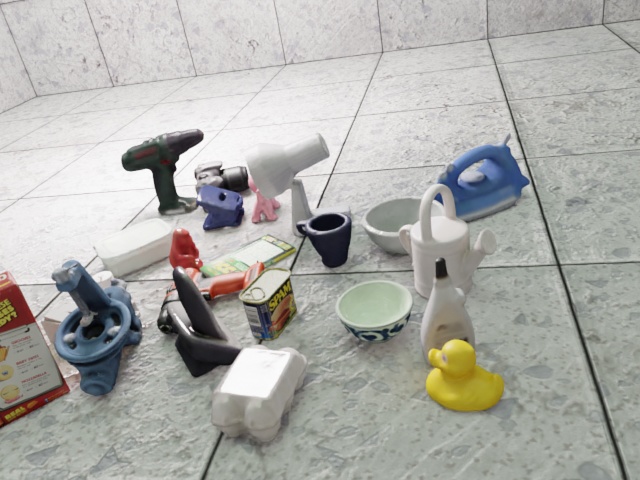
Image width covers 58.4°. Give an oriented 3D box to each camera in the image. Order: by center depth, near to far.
[{"bbox_3d":[-0.254,-0.155,1.499,0.137,0.101,0.143,-13,28,-5],"label":"camera"}]

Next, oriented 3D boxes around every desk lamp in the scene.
[{"bbox_3d":[-0.046,-0.123,1.253,0.203,0.214,0.118,-8,29,5],"label":"desk lamp"}]

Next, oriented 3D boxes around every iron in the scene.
[{"bbox_3d":[0.318,-0.128,1.214,0.259,0.142,0.118,-23,31,-22],"label":"iron"}]

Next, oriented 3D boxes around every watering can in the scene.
[{"bbox_3d":[0.210,-0.002,0.965,0.172,0.194,0.101,2,31,21],"label":"watering can"}]

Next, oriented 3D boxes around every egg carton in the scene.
[{"bbox_3d":[-0.084,0.211,0.807,0.107,0.069,0.150,1,30,20],"label":"egg carton"}]

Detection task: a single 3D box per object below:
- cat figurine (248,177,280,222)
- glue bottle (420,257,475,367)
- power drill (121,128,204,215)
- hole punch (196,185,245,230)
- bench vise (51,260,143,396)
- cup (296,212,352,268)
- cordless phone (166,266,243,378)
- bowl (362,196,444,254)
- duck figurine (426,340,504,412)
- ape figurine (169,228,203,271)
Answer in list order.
[{"bbox_3d":[-0.140,-0.120,1.380,0.067,0.118,0.127,-8,28,5],"label":"cat figurine"},{"bbox_3d":[0.178,0.100,0.813,0.078,0.173,0.037,-11,28,-1],"label":"glue bottle"},{"bbox_3d":[-0.381,-0.174,1.464,0.229,0.209,0.075,-6,29,9],"label":"power drill"},{"bbox_3d":[-0.237,-0.086,1.378,0.101,0.091,0.108,-8,28,5],"label":"hole punch"},{"bbox_3d":[-0.373,0.112,0.927,0.121,0.220,0.207,-18,29,-13],"label":"bench vise"},{"bbox_3d":[0.010,0.004,1.127,0.117,0.095,0.092,5,32,26],"label":"cup"},{"bbox_3d":[-0.200,0.108,0.913,0.094,0.185,0.147,-25,32,-25],"label":"cordless phone"},{"bbox_3d":[0.169,-0.020,1.138,0.167,0.075,0.167,-8,28,5],"label":"bowl"},{"bbox_3d":[0.191,0.174,0.765,0.104,0.086,0.078,6,32,27],"label":"duck figurine"},{"bbox_3d":[-0.284,0.018,1.203,0.076,0.092,0.078,-2,30,16],"label":"ape figurine"}]
